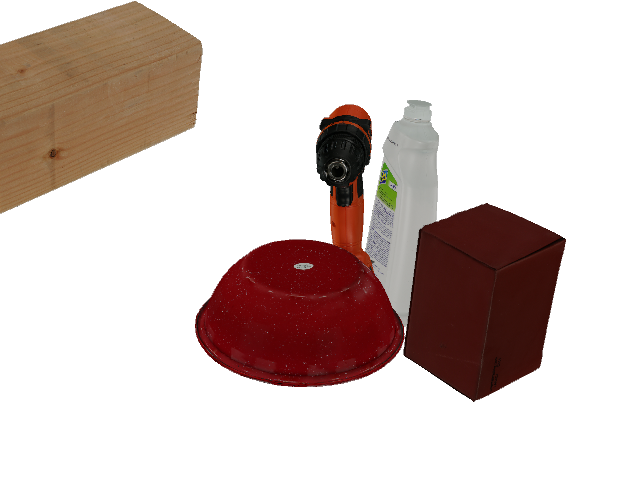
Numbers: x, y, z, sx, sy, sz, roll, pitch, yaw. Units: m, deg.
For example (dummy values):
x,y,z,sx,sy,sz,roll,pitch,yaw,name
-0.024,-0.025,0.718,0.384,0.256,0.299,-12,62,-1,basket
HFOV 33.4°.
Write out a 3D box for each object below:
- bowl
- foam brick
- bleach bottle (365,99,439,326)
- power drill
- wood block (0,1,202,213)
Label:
x,y,z,sx,sy,sz,roll,pitch,yaw,name
-0.014,0.044,0.810,0.162,0.055,0.162,3,27,-1,bowl
0.080,0.029,0.529,0.052,0.078,0.051,-19,37,-36,foam brick
0.099,-0.034,1.230,0.068,0.251,0.103,-2,21,-24,bleach bottle
0.025,-0.029,1.048,0.057,0.188,0.184,3,21,6,power drill
-0.203,-0.114,0.872,0.090,0.091,0.205,34,44,26,wood block
